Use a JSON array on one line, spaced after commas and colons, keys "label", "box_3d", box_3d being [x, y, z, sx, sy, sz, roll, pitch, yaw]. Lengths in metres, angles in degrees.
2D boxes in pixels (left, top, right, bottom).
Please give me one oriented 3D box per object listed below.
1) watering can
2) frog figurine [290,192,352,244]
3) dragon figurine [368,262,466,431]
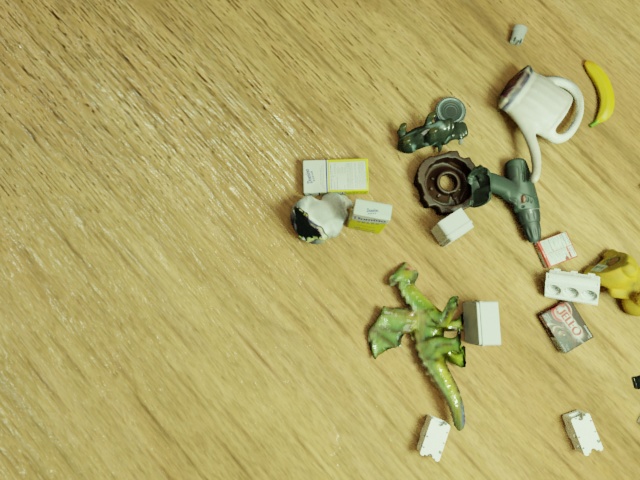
[{"label": "watering can", "box_3d": [0.579, -0.331, 1.386, 0.225, 0.102, 0.352, 36, 69, 5]}, {"label": "frog figurine", "box_3d": [0.004, -0.069, 1.361, 0.138, 0.120, 0.162, 34, 46, 13]}, {"label": "dragon figurine", "box_3d": [0.243, 0.259, 1.307, 0.242, 0.121, 0.414, -1, 78, 17]}]
